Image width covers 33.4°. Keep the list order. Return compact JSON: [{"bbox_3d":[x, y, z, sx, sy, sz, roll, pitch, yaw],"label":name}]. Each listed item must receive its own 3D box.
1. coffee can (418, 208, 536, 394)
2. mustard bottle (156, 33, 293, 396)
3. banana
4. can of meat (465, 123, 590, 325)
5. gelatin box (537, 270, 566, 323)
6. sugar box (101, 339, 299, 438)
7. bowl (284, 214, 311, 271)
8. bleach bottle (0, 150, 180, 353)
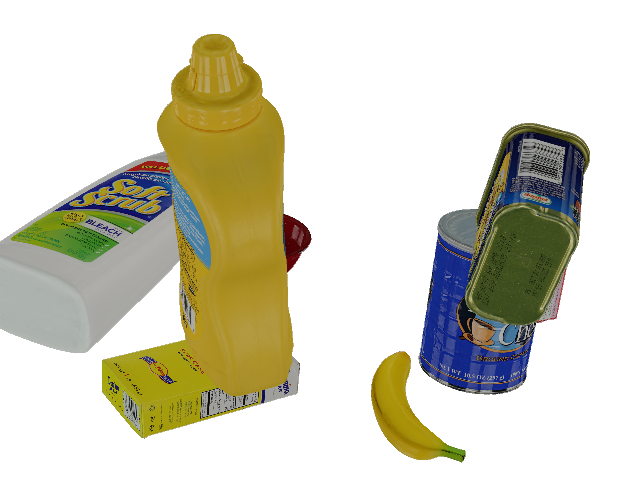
[{"bbox_3d":[0.149,0.054,0.977,0.103,0.140,0.103,5,23,-2],"label":"coffee can"},{"bbox_3d":[-0.047,-0.016,0.530,0.058,0.192,0.096,-12,45,-12],"label":"mustard bottle"},{"bbox_3d":[0.087,0.175,1.126,0.069,0.037,0.198,10,24,-19],"label":"banana"},{"bbox_3d":[0.130,-0.008,0.675,0.057,0.102,0.084,16,43,4],"label":"can of meat"},{"bbox_3d":[0.238,0.035,1.189,0.030,0.089,0.073,-9,30,-23],"label":"gelatin box"},{"bbox_3d":[-0.118,0.135,1.063,0.175,0.048,0.093,-14,32,-31],"label":"sugar box"},{"bbox_3d":[-0.094,0.015,1.320,0.162,0.055,0.162,3,25,-2],"label":"bowl"},{"bbox_3d":[-0.140,-0.018,0.800,0.103,0.068,0.250,17,37,19],"label":"bleach bottle"}]
